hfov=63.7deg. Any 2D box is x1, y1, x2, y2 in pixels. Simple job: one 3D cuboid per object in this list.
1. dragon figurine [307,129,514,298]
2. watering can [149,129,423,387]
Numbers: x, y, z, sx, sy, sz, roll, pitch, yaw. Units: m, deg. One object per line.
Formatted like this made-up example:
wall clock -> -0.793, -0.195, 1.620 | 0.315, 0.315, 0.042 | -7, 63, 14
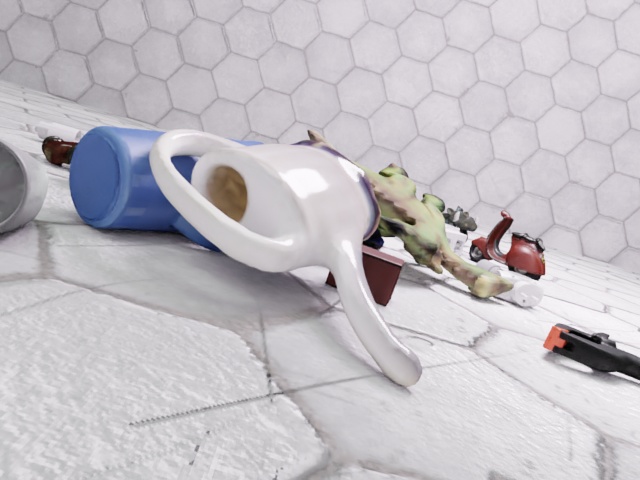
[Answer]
dragon figurine -> 0.129, -0.041, 0.820 | 0.410, 0.121, 0.245 | 36, 11, -4
watering can -> -0.012, -0.012, 0.509 | 0.351, 0.102, 0.226 | 39, 30, 21
